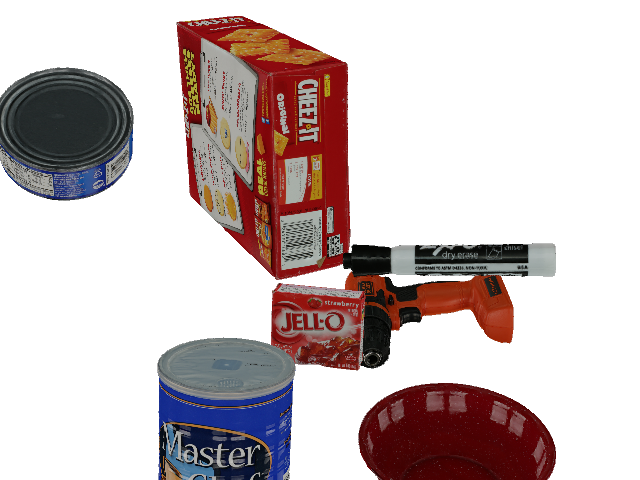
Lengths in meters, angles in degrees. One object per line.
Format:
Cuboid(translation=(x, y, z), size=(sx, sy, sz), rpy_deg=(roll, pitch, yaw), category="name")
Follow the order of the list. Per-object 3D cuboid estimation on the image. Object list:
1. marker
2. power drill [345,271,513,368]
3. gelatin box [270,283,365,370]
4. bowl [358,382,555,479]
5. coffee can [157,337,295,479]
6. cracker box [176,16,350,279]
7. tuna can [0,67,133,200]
Cuboid(translation=(0.073, 0.011, 0.613), size=(0.121, 0.020, 0.020), rpy_deg=(-1, 0, 8), category="marker")
Cuboid(translation=(0.120, 0.084, 1.213), size=(0.187, 0.057, 0.184), rpy_deg=(-1, 27, -1), category="power drill")
Cuboid(translation=(-0.003, 0.083, 1.028), size=(0.089, 0.073, 0.030), rpy_deg=(5, 15, 9), category="gelatin box")
Cuboid(translation=(0.111, 0.187, 0.889), size=(0.162, 0.055, 0.162), rpy_deg=(0, 29, 0), category="bowl")
Cuboid(translation=(-0.073, 0.158, 0.813), size=(0.103, 0.140, 0.103), rpy_deg=(2, 16, -1), category="coffee can")
Cuboid(translation=(-0.049, -0.085, 0.878), size=(0.072, 0.164, 0.214), rpy_deg=(-11, 24, -22), category="cracker box")
Cuboid(translation=(-0.162, -0.067, 0.677), size=(0.086, 0.086, 0.034), rpy_deg=(0, -36, -10), category="tuna can")
